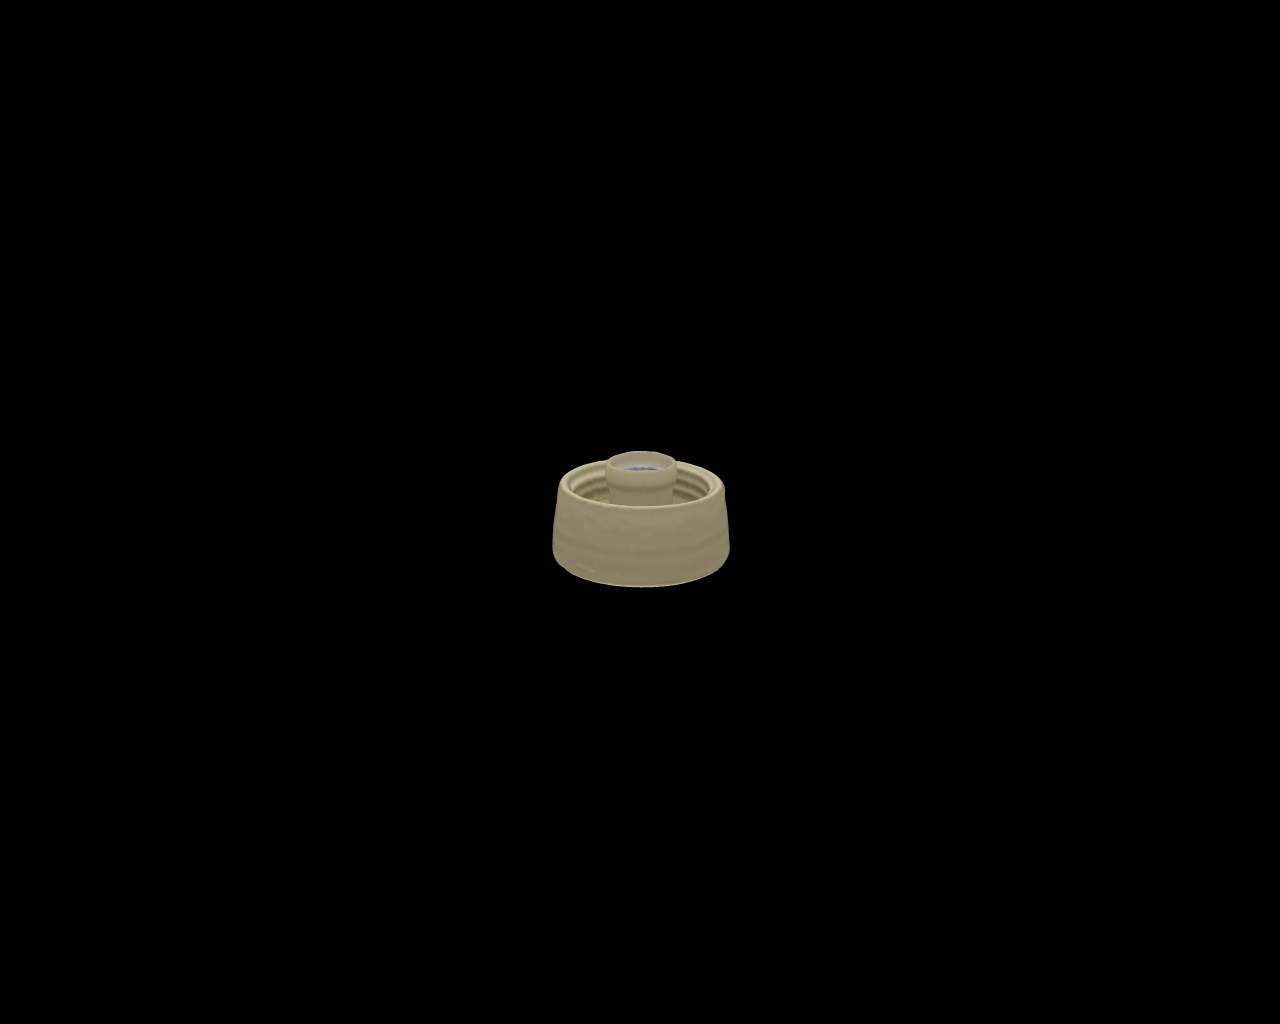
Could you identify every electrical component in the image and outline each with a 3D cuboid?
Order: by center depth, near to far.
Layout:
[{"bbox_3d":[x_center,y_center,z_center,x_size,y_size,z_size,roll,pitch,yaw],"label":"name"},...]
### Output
[{"bbox_3d":[0.001,-0.003,0.650,0.108,0.060,0.108,0,20,0],"label":"electrical component"}]
